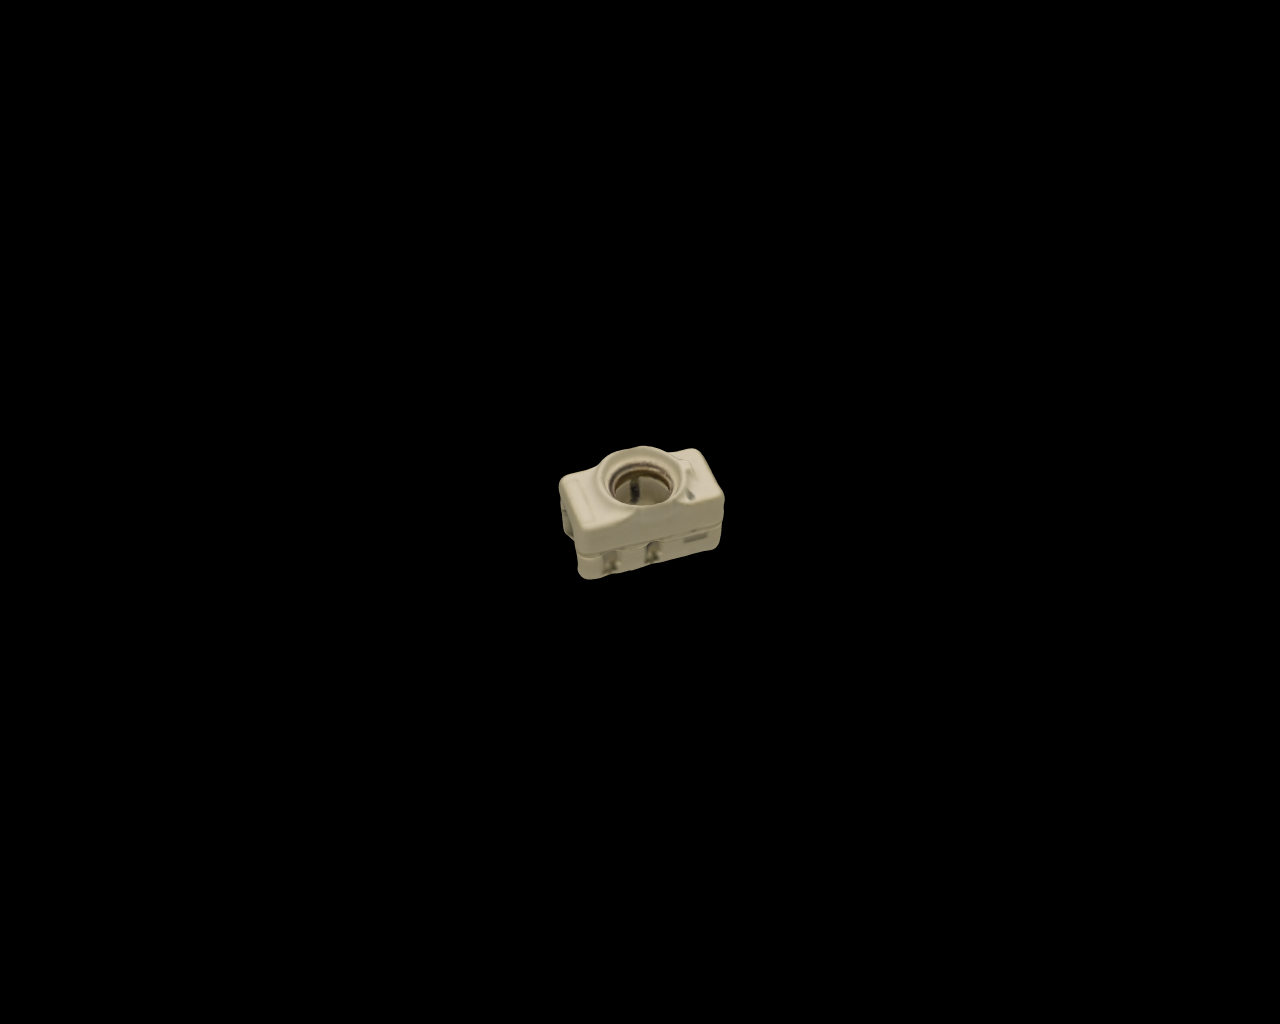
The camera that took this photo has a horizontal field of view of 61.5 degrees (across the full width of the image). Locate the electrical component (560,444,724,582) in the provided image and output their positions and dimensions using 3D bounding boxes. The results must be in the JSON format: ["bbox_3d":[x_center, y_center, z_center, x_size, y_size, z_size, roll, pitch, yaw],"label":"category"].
[{"bbox_3d":[0.001,-0.003,0.650,0.089,0.055,0.050,-13,47,-12],"label":"electrical component"}]
